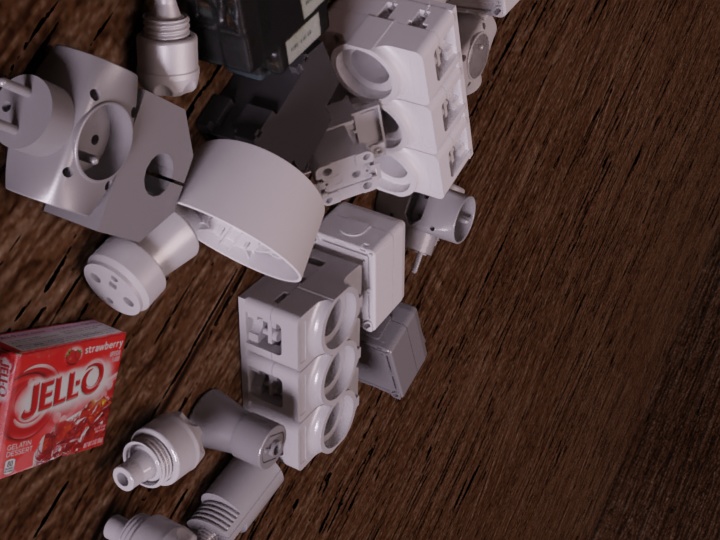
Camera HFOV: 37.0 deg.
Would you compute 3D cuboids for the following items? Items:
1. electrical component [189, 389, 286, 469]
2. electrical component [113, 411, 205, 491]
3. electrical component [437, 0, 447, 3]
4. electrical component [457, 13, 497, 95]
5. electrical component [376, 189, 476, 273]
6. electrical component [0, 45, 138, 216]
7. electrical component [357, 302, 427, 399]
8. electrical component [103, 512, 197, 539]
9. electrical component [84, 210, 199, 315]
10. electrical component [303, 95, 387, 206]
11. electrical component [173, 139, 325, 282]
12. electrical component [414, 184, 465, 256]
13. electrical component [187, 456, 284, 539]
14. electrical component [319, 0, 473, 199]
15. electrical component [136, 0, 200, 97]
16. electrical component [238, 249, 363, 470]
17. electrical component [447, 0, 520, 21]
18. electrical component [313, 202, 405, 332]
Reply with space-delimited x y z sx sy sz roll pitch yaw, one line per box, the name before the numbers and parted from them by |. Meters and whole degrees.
electrical component | -0.087 0.118 0.782 0.044 0.065 0.044 -45 145 -44
electrical component | -0.136 0.124 0.712 0.062 0.043 0.043 -32 136 -52
electrical component | 0.042 -0.198 0.844 0.043 0.043 0.062 -16 124 -61
electrical component | 0.087 -0.180 0.948 0.077 0.044 0.079 -58 152 -25
electrical component | 0.051 -0.037 0.940 0.043 0.077 0.079 17 92 -66
electrical component | -0.153 -0.073 0.531 0.079 0.044 0.077 19 90 -65
electrical component | 0.019 0.059 0.961 0.061 0.062 0.096 -57 152 -27
electrical component | -0.143 0.183 0.718 0.043 0.062 0.043 -44 144 -44
electrical component | -0.128 -0.007 0.631 0.055 0.045 0.045 -53 150 -33
electrical component | -0.018 -0.083 0.764 0.081 0.063 0.042 -20 139 -5
electrical component | -0.072 -0.033 0.664 0.099 0.099 0.064 69 40 -55
electrical component | 0.070 -0.052 1.011 0.040 0.040 0.078 18 92 -65
electrical component | -0.099 0.180 0.829 0.081 0.043 0.043 -50 149 -37
electrical component | 0.026 -0.129 0.805 0.061 0.089 0.150 -56 152 -28
electrical component | -0.107 -0.129 0.597 0.035 0.035 0.061 -37 137 -51
electrical component | -0.042 0.070 0.844 0.089 0.062 0.150 -42 143 -46
electrical component | 0.103 -0.256 0.893 0.061 0.062 0.096 -50 142 -37
electrical component | 0.000 0.000 0.879 0.061 0.062 0.096 -46 146 -43
